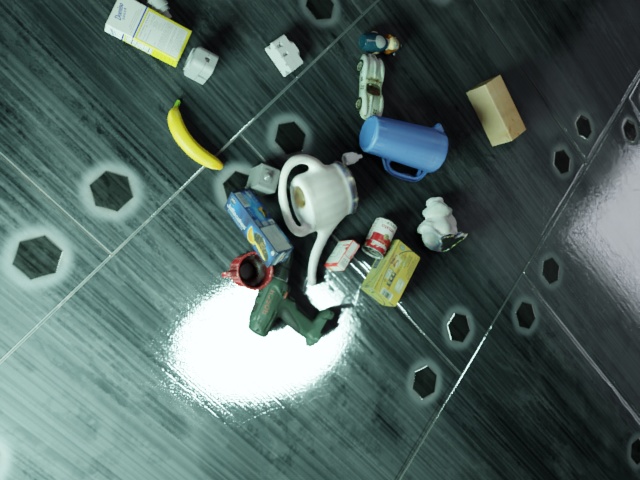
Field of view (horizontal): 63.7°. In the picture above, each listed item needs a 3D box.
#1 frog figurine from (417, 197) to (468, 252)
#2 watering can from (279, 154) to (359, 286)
[{"bbox_3d":[0.355,-0.049,1.569,0.138,0.120,0.162,-16,57,-20],"label":"frog figurine"},{"bbox_3d":[0.004,-0.069,1.373,0.226,0.104,0.343,-25,110,-29],"label":"watering can"}]
